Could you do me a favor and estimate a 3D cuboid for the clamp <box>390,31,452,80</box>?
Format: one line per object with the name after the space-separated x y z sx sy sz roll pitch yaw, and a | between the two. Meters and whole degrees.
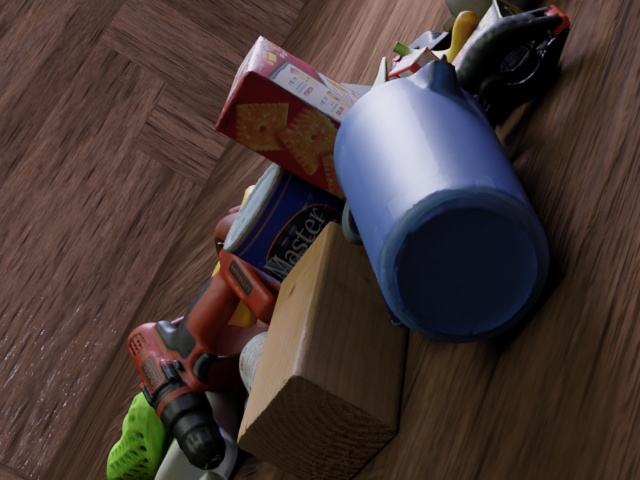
0.130 -0.210 1.253 0.165 0.036 0.210 -55 15 11 | clamp

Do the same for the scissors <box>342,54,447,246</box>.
0.093 -0.065 0.934 0.201 0.096 0.016 -53 9 -22 | scissors

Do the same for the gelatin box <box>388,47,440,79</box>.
0.114 -0.158 1.087 0.030 0.073 0.089 -50 10 -6 | gelatin box

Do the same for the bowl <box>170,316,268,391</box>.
-0.108 0.127 1.212 0.162 0.162 0.055 -100 2 -73 | bowl

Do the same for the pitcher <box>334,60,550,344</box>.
0.082 -0.016 0.768 0.145 0.149 0.243 -30 21 10 | pitcher

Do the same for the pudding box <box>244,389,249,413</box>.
-0.035 0.120 1.088 0.114 0.039 0.090 -55 14 17 | pudding box

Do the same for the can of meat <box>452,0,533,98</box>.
0.159 -0.162 0.959 0.084 0.057 0.102 -56 11 24 | can of meat

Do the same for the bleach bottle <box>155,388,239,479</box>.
-0.133 0.212 1.216 0.102 0.068 0.251 -59 8 9 | bleach bottle

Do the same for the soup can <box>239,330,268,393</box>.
-0.033 0.126 0.964 0.068 0.068 0.102 -58 19 3 | soup can

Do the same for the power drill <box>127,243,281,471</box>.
-0.103 0.109 1.062 0.188 0.057 0.185 -48 53 15 | power drill

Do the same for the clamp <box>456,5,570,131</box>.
0.141 -0.120 0.887 0.171 0.120 0.039 -34 42 12 | clamp

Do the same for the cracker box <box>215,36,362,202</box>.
0.012 -0.098 1.015 0.072 0.213 0.164 -57 11 18 | cracker box

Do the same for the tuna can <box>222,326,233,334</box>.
-0.107 0.121 1.321 0.086 0.034 0.086 -33 -1 -1 | tuna can

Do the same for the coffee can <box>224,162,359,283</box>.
-0.007 0.001 1.024 0.103 0.140 0.103 -55 12 17 | coffee can

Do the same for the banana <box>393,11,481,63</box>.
0.132 -0.188 1.087 0.037 0.069 0.198 -65 15 -8 | banana

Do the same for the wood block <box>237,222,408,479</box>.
0.009 0.089 0.862 0.091 0.090 0.206 -52 13 32 | wood block

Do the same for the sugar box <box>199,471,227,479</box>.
-0.147 0.310 1.064 0.176 0.048 0.093 -51 13 39 | sugar box

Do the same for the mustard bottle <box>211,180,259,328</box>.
-0.071 -0.004 1.200 0.096 0.058 0.191 81 -158 -54 | mustard bottle
